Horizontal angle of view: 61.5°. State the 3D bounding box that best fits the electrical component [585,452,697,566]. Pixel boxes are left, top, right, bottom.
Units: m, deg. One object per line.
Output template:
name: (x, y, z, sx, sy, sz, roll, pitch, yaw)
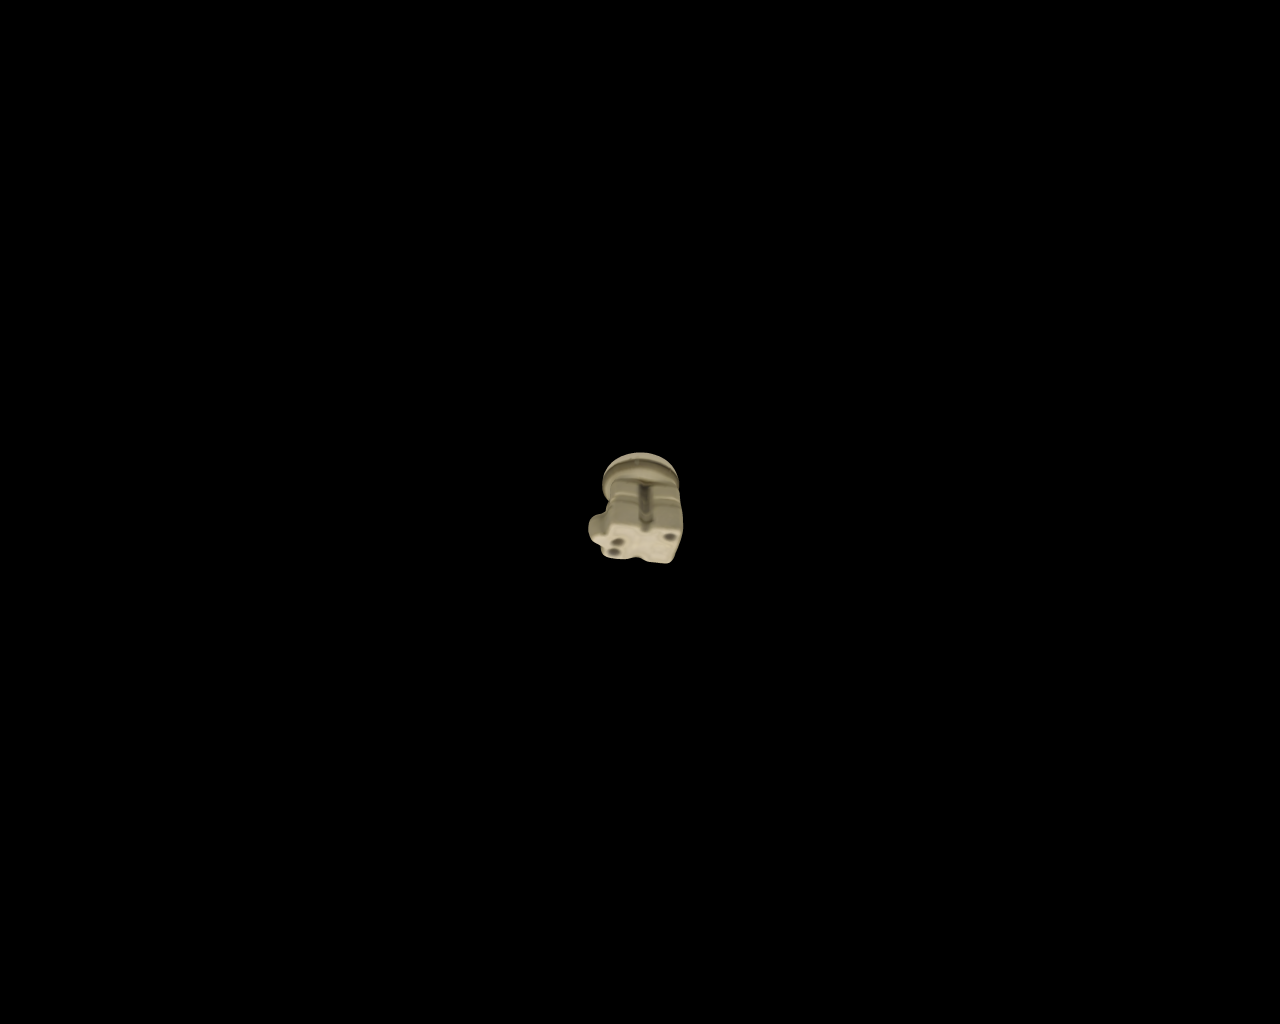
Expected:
electrical component: (0.001, -0.003, 0.650, 0.066, 0.055, 0.048, 7, -39, -9)
